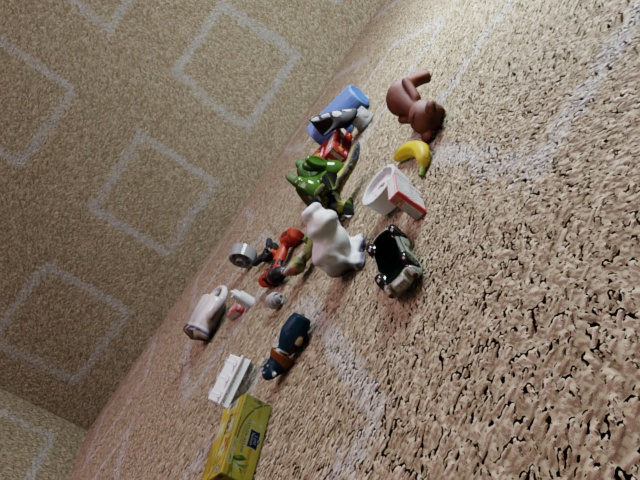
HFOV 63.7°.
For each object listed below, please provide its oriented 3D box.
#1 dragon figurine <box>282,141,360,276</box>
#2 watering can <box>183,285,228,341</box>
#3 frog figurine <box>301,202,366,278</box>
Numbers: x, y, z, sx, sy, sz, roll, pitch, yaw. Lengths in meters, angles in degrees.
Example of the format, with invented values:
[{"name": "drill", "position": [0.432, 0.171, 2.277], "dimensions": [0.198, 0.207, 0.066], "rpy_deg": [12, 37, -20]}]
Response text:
[{"name": "dragon figurine", "position": [0.004, -0.072, 1.430], "dimensions": [0.419, 0.122, 0.238], "rpy_deg": [-64, 10, -31]}, {"name": "watering can", "position": [-0.443, 0.283, 1.991], "dimensions": [0.344, 0.103, 0.228], "rpy_deg": [-24, 36, 61]}, {"name": "frog figurine", "position": [0.014, 0.002, 1.129], "dimensions": [0.120, 0.158, 0.140], "rpy_deg": [-41, 21, 49]}]
